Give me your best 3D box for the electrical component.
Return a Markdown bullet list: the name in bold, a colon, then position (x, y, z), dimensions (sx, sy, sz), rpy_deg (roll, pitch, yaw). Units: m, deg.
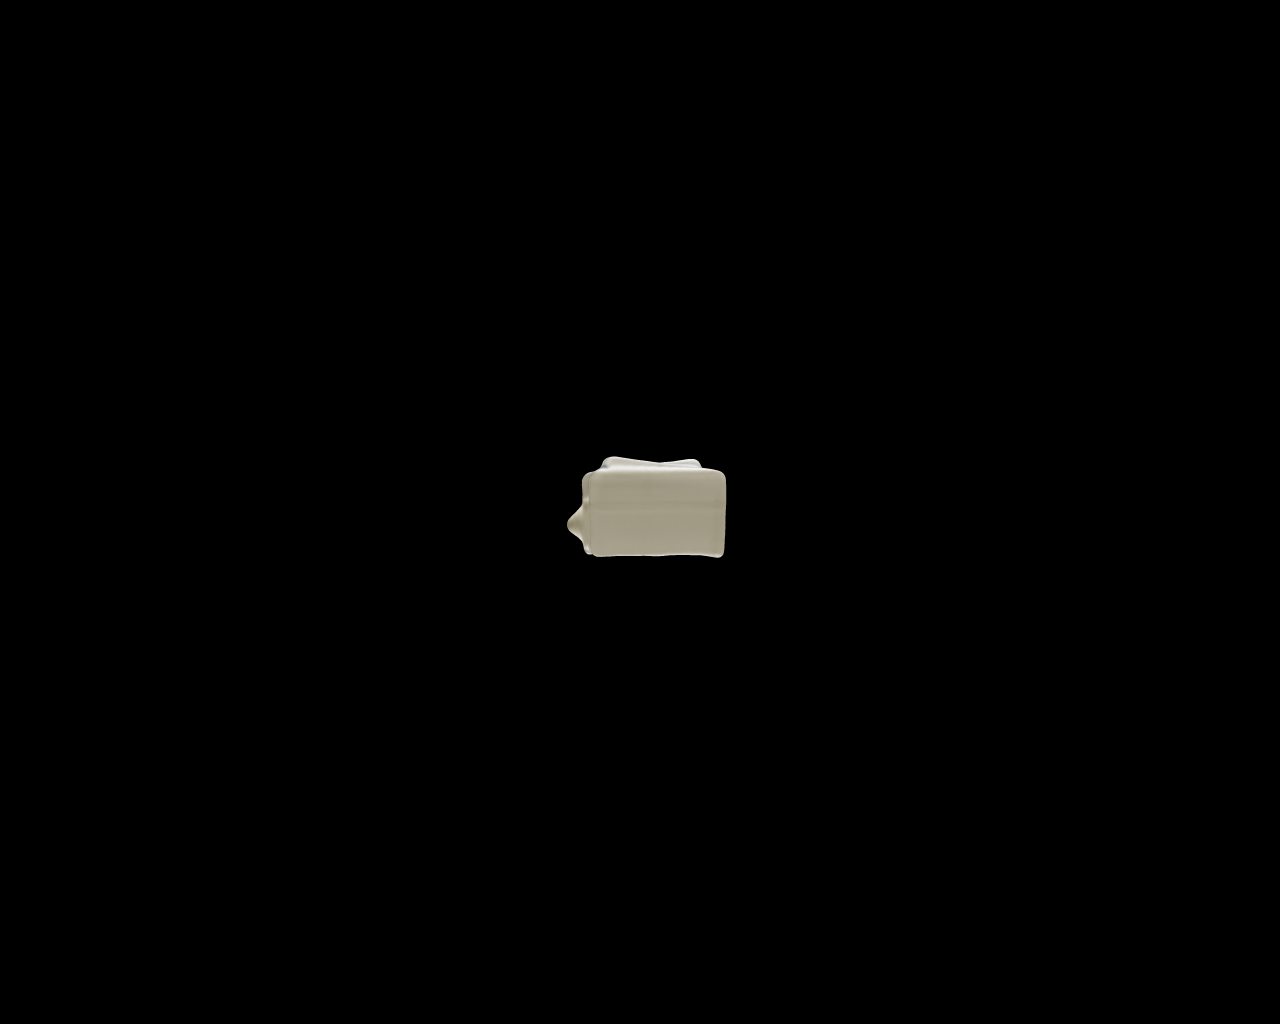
- **electrical component**: position (0.001, -0.003, 0.650), dimensions (0.096, 0.061, 0.061), rpy_deg (0, 0, -9)
